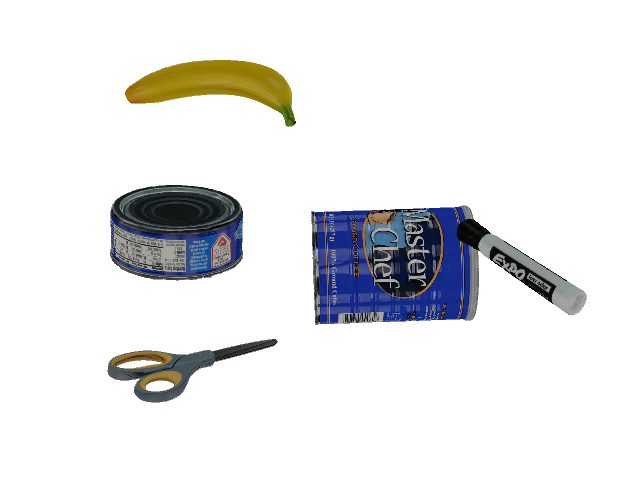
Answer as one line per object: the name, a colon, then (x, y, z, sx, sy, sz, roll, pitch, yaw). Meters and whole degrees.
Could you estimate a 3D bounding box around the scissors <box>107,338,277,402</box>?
scissors: (-0.128, 0.139, 1.160, 0.201, 0.016, 0.096, -2, 27, -21)

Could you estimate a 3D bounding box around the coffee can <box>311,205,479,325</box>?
coffee can: (0.063, 0.022, 0.951, 0.140, 0.103, 0.103, -2, 0, -1)

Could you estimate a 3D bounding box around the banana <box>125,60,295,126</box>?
banana: (-0.111, -0.165, 1.141, 0.198, 0.037, 0.069, 9, 46, 18)

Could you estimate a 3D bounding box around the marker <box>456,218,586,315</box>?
marker: (0.139, 0.016, 0.760, 0.020, 0.020, 0.121, 0, 26, -38)

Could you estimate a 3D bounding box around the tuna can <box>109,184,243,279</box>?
tuna can: (-0.092, -0.007, 0.687, 0.086, 0.034, 0.086, 3, 22, -1)
